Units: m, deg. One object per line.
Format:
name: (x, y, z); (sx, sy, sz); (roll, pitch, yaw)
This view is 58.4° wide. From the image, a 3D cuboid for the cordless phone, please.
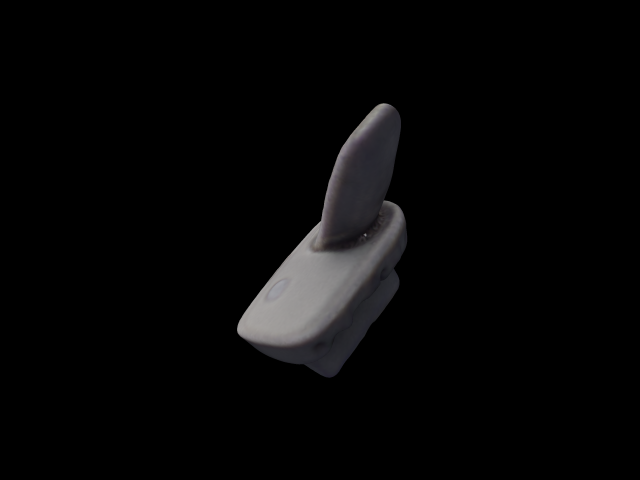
cordless phone: (0.004, 0.001, 0.400); (0.094, 0.185, 0.148); (26, 60, 17)
